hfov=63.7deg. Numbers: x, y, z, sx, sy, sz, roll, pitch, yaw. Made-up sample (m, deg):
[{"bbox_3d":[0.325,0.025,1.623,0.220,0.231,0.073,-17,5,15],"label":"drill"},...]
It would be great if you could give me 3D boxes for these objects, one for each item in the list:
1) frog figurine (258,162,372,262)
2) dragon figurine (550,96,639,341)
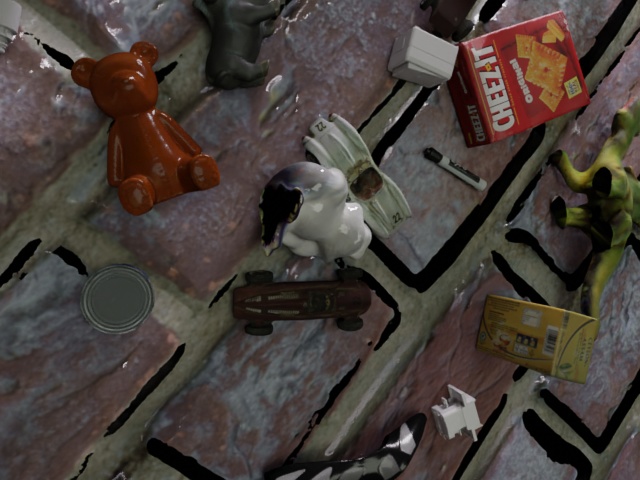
[{"bbox_3d":[0.002,-0.035,0.703,0.159,0.125,0.135,5,118,-36],"label":"frog figurine"},{"bbox_3d":[0.528,-0.045,0.904,0.243,0.122,0.410,-3,92,-28],"label":"dragon figurine"}]
